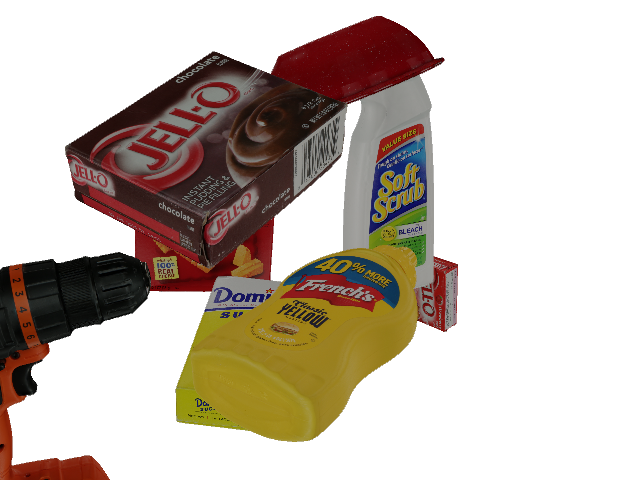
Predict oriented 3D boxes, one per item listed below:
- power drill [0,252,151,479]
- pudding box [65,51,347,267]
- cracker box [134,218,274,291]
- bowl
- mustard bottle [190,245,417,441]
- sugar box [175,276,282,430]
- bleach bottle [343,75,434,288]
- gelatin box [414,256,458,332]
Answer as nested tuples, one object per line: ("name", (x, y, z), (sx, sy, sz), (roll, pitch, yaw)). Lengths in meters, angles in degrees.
("power drill", (-0.188, 0.102, 0.689), (0.184, 0.188, 0.057), (-12, 26, -9))
("pudding box", (-0.054, -0.044, 0.530), (0.090, 0.039, 0.113), (26, 45, 26))
("cracker box", (-0.135, -0.046, 1.252), (0.164, 0.214, 0.072), (2, 22, -6))
("bowl", (0.017, -0.142, 0.878), (0.162, 0.055, 0.162), (-22, 8, 3))
("mustard bottle", (0.009, 0.053, 0.704), (0.096, 0.058, 0.191), (16, 34, 31))
("sugar box", (-0.068, 0.098, 0.972), (0.093, 0.048, 0.176), (6, 34, 3))
("bleach bottle", (0.066, -0.072, 1.096), (0.102, 0.251, 0.068), (-10, 22, -16))
("gelatin box", (0.136, 0.062, 1.352), (0.073, 0.089, 0.030), (21, 35, 39))
